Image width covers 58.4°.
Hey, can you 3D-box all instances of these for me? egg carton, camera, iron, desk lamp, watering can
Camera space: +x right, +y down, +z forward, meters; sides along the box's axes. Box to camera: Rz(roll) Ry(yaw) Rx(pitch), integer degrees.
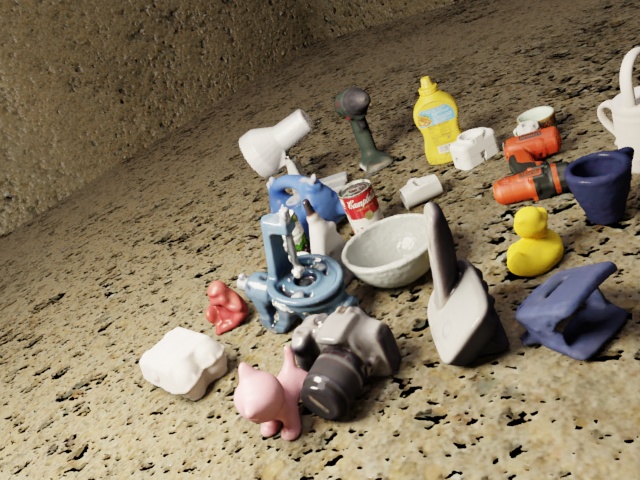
[{"bbox_3d":[-0.223,0.200,0.932,0.149,0.069,0.107,4,37,45],"label":"egg carton"},{"bbox_3d":[0.014,0.160,0.763,0.142,0.101,0.137,-4,33,37],"label":"camera"},{"bbox_3d":[-0.054,-0.085,1.242,0.119,0.142,0.257,-40,29,-28],"label":"iron"},{"bbox_3d":[-0.063,-0.193,1.372,0.203,0.214,0.118,-18,27,14],"label":"desk lamp"},{"bbox_3d":[0.528,-0.214,0.913,0.172,0.194,0.101,-2,34,39],"label":"watering can"}]

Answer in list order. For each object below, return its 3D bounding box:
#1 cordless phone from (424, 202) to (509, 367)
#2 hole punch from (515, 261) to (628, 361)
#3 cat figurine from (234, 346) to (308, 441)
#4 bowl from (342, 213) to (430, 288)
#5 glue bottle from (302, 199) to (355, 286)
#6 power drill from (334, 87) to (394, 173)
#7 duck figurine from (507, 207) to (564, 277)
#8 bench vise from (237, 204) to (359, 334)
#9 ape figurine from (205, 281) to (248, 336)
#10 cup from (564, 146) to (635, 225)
[{"bbox_3d":[0.166,0.053,0.734,0.094,0.185,0.147,-22,26,7],"label":"cordless phone"},{"bbox_3d":[0.294,0.076,0.688,0.109,0.091,0.100,-36,28,-23],"label":"hole punch"},{"bbox_3d":[-0.061,0.195,0.743,0.067,0.118,0.128,-3,33,37],"label":"cat figurine"},{"bbox_3d":[0.125,0.029,0.945,0.167,0.075,0.167,-20,26,10],"label":"bowl"},{"bbox_3d":[0.009,0.004,0.981,0.037,0.173,0.078,6,39,47],"label":"glue bottle"},{"bbox_3d":[0.104,-0.274,1.384,0.075,0.209,0.229,-27,26,-5],"label":"power drill"},{"bbox_3d":[0.307,-0.005,0.836,0.077,0.086,0.105,6,40,47],"label":"duck figurine"},{"bbox_3d":[-0.063,0.055,0.893,0.207,0.220,0.121,-14,28,21],"label":"bench vise"},{"bbox_3d":[-0.171,0.114,1.025,0.077,0.092,0.076,-1,35,41],"label":"ape figurine"},{"bbox_3d":[0.430,-0.079,0.858,0.118,0.095,0.091,-32,27,-15],"label":"cup"}]
